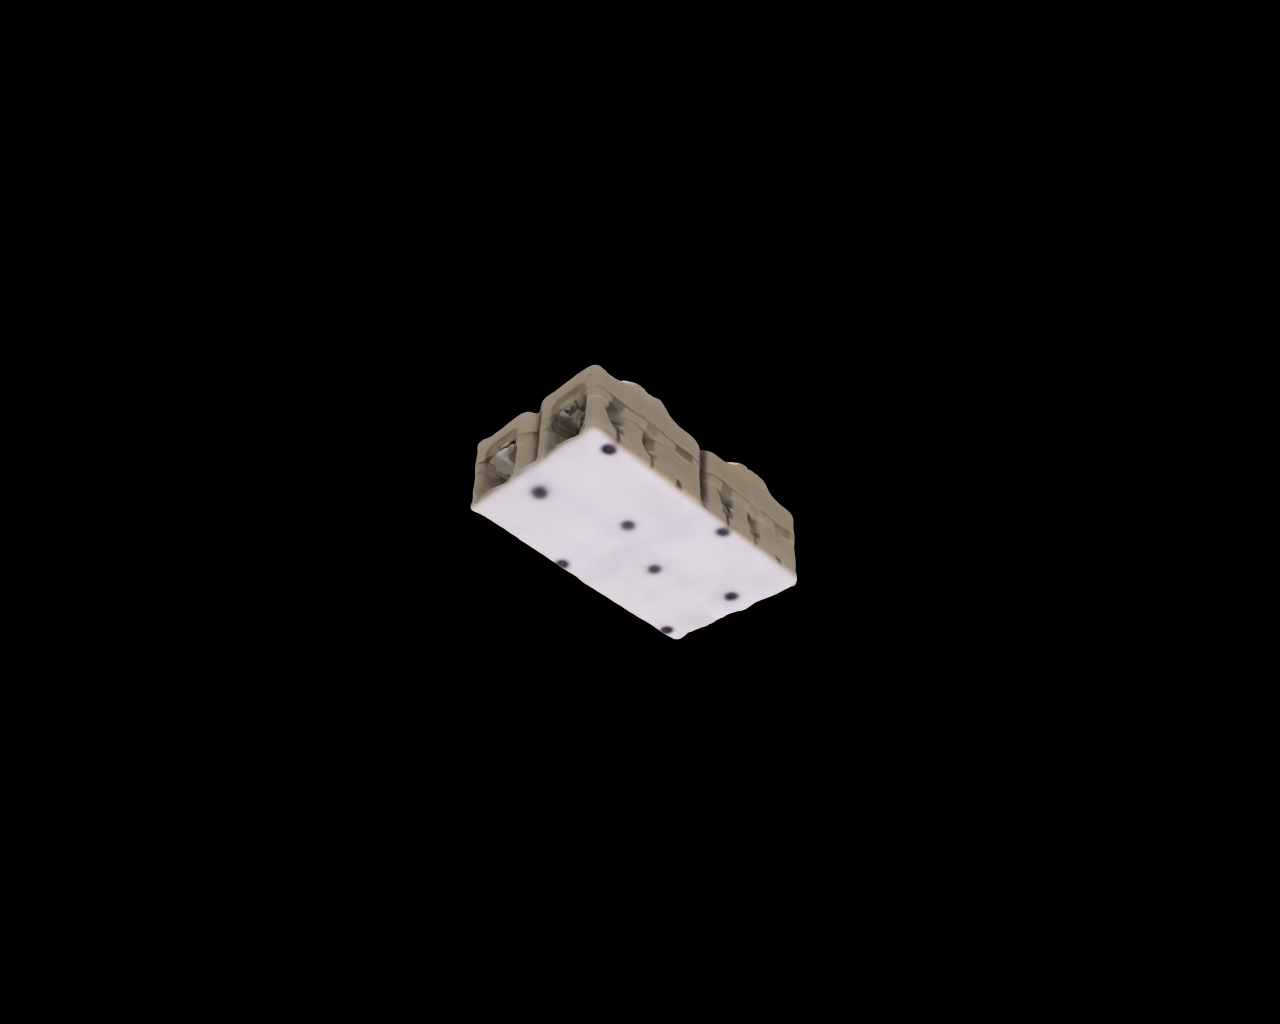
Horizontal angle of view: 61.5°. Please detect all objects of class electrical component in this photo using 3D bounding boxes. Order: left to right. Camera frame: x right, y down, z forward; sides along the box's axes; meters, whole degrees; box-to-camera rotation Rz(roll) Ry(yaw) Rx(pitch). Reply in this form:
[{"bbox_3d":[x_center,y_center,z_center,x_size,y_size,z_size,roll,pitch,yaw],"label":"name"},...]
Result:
[{"bbox_3d":[0.001,-0.003,0.650,0.105,0.060,0.186,-30,-49,31],"label":"electrical component"}]
